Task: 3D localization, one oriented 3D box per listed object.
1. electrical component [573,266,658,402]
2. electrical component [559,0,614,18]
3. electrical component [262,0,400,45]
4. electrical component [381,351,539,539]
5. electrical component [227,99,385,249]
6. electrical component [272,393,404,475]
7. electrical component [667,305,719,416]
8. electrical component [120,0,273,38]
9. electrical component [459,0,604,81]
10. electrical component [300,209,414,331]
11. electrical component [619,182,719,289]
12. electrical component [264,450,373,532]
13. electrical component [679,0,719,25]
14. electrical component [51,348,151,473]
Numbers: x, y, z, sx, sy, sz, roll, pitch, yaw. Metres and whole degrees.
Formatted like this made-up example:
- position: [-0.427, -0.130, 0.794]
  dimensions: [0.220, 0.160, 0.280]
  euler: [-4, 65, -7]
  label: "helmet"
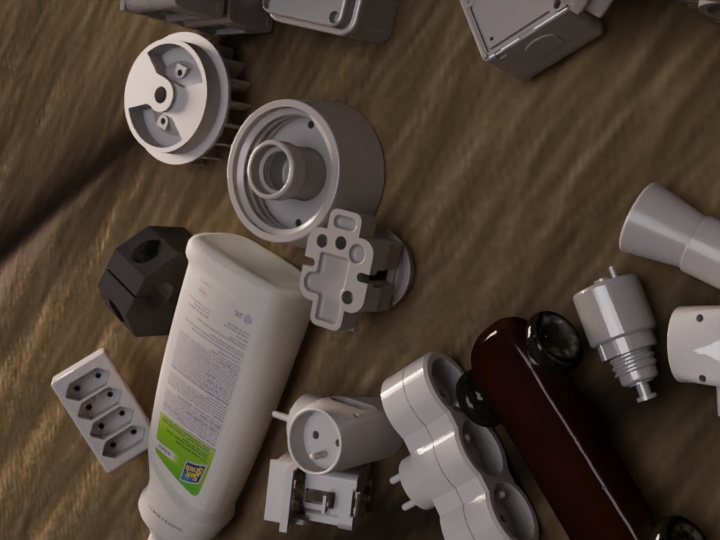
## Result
- position: [0.154, 0.038, 0.627]
  dimensions: [0.040, 0.040, 0.078]
  euler: [-26, 76, 32]
  label: "electrical component"
- position: [0.137, -0.204, 0.586]
  dimensions: [0.057, 0.078, 0.113]
  euler: [29, 64, 2]
  label: "electrical component"
- position: [-0.012, -0.217, 0.731]
  dimensions: [0.078, 0.057, 0.113]
  euler: [20, 101, 33]
  label: "electrical component"
- position: [0.051, 0.129, 0.690]
  dimensions: [0.074, 0.052, 0.138]
  euler: [-35, 71, 29]
  label: "electrical component"
- position: [-0.044, -0.068, 0.750]
  dimensions: [0.108, 0.060, 0.108]
  euler: [0, 90, 34]
  label: "electrical component"
- position: [-0.022, 0.106, 0.725]
  dimensions: [0.079, 0.077, 0.043]
  euler: [13, 97, 34]
  label: "electrical component"
- position: [0.213, 0.059, 0.585]
  dimensions: [0.077, 0.043, 0.079]
  euler: [-2, 92, 36]
  label: "electrical component"
- position: [-0.106, -0.270, 0.766]
  dimensions: [0.060, 0.105, 0.186]
  euler: [5, 93, 34]
  label: "electrical component"
- position: [0.099, -0.173, 0.656]
  dimensions: [0.062, 0.061, 0.096]
  euler: [-29, 67, 29]
  label: "electrical component"
- position: [0.000, 0.000, 0.722]
  dimensions: [0.058, 0.057, 0.078]
  euler: [16, 99, 33]
  label: "electrical component"
- position: [0.186, -0.017, 0.606]
  dimensions: [0.065, 0.044, 0.044]
  euler: [29, 106, 26]
  label: "electrical component"
- position: [-0.027, 0.150, 0.734]
  dimensions: [0.064, 0.081, 0.042]
  euler: [8, 95, 12]
  label: "electrical component"
- position: [0.200, -0.156, 0.529]
  dimensions: [0.089, 0.150, 0.061]
  euler: [12, 95, 34]
  label: "electrical component"
- position: [-0.204, 0.109, 0.860]
  dimensions: [0.047, 0.076, 0.083]
  euler: [-32, 99, -11]
  label: "electrical component"
